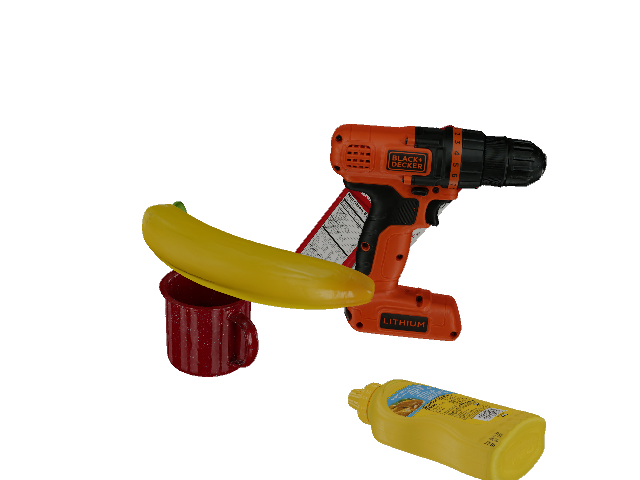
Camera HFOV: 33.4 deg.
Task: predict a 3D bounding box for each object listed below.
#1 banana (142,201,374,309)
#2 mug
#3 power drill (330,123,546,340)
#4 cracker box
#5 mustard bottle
[{"bbox_3d":[-0.057,0.007,0.694,0.198,0.037,0.069,24,38,39],"label":"banana"},{"bbox_3d":[-0.100,0.082,1.027,0.117,0.081,0.093,25,34,38],"label":"mug"},{"bbox_3d":[0.096,-0.008,0.935,0.184,0.188,0.057,6,18,4],"label":"power drill"},{"bbox_3d":[0.071,-0.030,1.246,0.163,0.072,0.214,-22,-24,-49],"label":"cracker box"},{"bbox_3d":[0.105,0.170,0.998,0.192,0.058,0.096,12,19,38],"label":"mustard bottle"}]
